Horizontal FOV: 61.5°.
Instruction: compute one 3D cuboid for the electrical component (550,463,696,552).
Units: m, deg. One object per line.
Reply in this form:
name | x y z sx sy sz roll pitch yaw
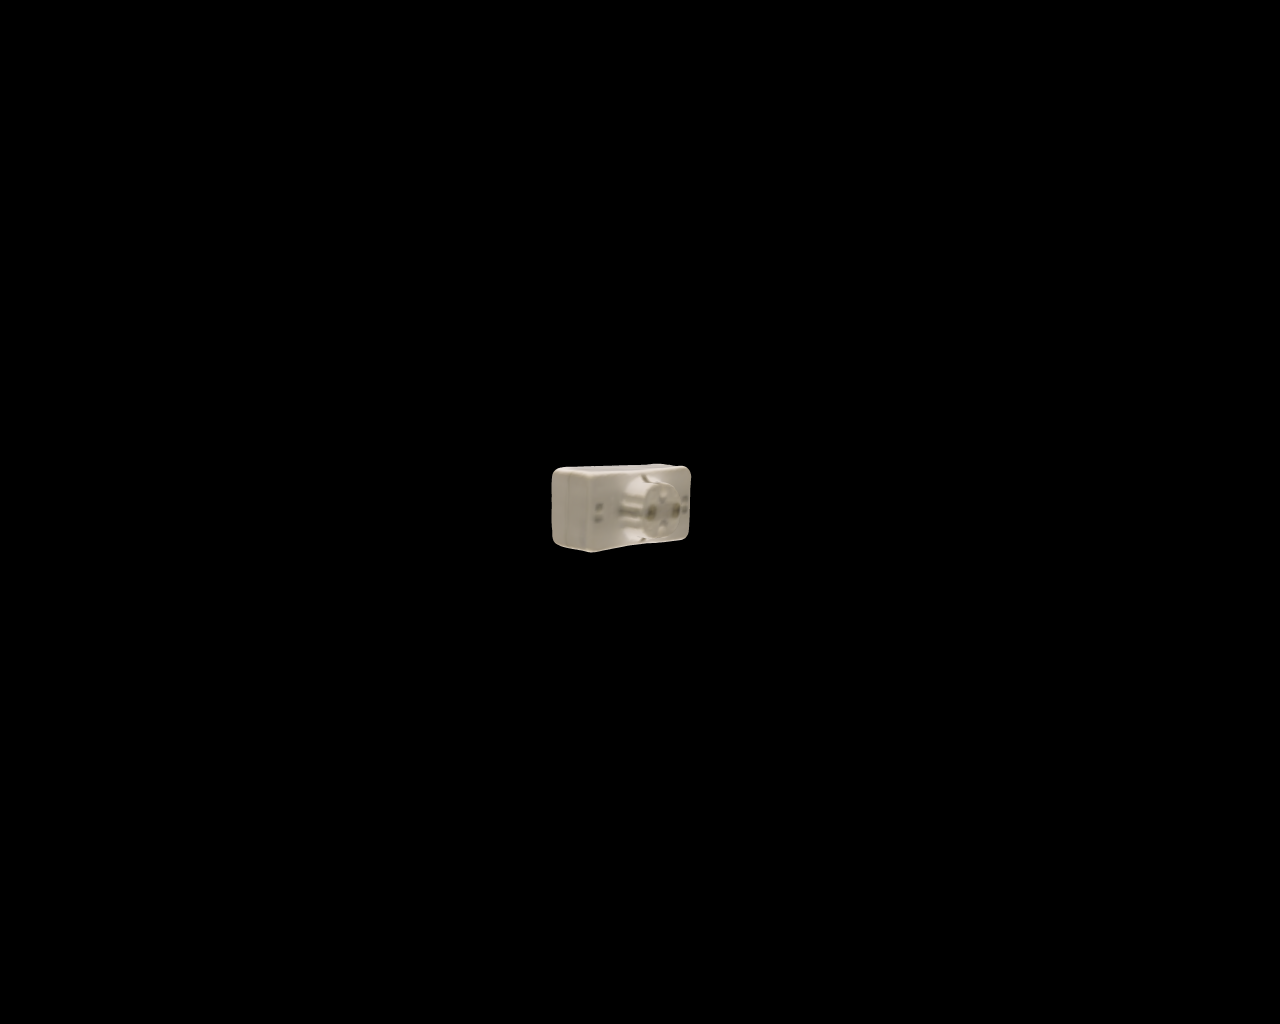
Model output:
electrical component | 0.001 -0.003 0.650 0.083 0.047 0.076 -5 8 -40
